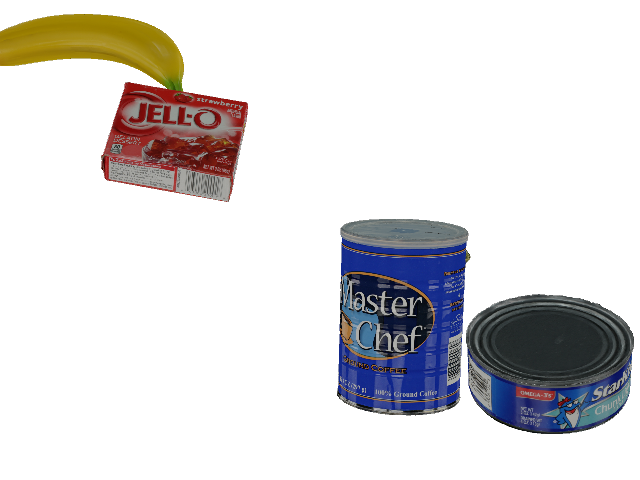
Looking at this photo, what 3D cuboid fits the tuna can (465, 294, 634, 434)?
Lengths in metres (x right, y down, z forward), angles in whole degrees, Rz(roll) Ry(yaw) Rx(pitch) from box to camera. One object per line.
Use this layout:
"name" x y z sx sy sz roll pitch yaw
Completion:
"tuna can" 0.120 0.064 0.563 0.086 0.034 0.086 -5 27 2

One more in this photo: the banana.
"banana" -0.191 -0.160 0.888 0.198 0.069 0.037 13 -39 18

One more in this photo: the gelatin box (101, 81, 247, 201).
"gelatin box" -0.099 -0.069 0.736 0.089 0.073 0.030 10 -40 -3

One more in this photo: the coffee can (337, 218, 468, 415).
"coffee can" 0.066 0.059 0.869 0.103 0.140 0.103 1 10 0

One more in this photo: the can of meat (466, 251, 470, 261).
"can of meat" 0.117 0.040 1.145 0.057 0.084 0.102 6 18 -8
